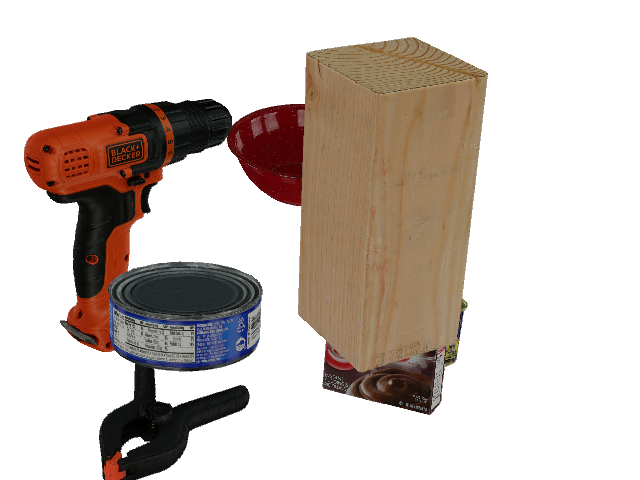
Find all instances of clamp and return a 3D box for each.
[{"bbox_3d":[-0.158,0.161,0.992,0.120,0.039,0.171,18,29,25],"label":"clamp"}]

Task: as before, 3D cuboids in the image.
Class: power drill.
[{"bbox_3d":[-0.145,-0.017,0.862,0.184,0.188,0.057,-18,26,-39],"label":"power drill"}]

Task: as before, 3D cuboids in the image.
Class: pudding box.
[{"bbox_3d":[0.060,0.103,0.994,0.114,0.090,0.039,10,17,21],"label":"pudding box"}]

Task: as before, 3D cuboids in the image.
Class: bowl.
[{"bbox_3d":[-0.015,-0.080,1.085,0.162,0.055,0.162,2,33,-2],"label":"bowl"}]

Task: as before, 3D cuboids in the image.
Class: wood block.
[{"bbox_3d":[0.046,-0.026,0.745,0.090,0.206,0.091,-13,32,-27],"label":"wood block"}]

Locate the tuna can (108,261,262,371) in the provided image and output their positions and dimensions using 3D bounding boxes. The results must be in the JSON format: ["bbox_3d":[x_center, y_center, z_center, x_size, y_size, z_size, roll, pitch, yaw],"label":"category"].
[{"bbox_3d":[-0.076,0.042,0.599,0.086,0.034,0.086,3,18,-1],"label":"tuna can"}]

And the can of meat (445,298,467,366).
[{"bbox_3d":[0.124,0.113,1.307,0.101,0.084,0.057,-9,30,-25],"label":"can of meat"}]
